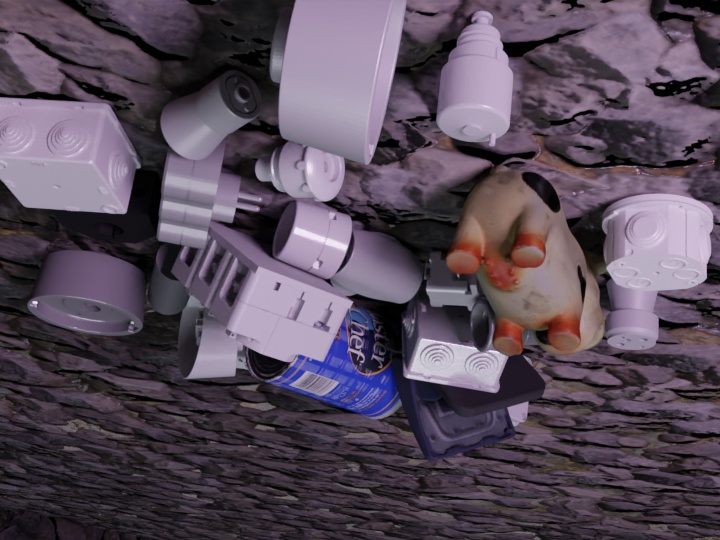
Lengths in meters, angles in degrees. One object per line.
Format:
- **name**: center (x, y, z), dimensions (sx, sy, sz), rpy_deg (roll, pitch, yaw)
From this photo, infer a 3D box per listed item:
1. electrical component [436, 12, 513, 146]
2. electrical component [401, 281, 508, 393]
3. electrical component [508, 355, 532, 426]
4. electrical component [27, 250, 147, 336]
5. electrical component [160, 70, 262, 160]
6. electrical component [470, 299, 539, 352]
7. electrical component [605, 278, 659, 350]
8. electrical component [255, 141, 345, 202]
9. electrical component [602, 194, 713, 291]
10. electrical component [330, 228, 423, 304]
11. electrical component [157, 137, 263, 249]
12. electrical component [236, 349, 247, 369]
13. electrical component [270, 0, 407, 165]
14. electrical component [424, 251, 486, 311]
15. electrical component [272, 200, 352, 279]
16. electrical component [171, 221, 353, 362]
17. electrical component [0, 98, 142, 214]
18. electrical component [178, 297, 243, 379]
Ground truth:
- **electrical component**: center (0.065, -0.108, 0.598), dimensions (0.040, 0.078, 0.040), rpy_deg (6, 158, 3)
- **electrical component**: center (0.086, 0.058, 0.975), dimensions (0.100, 0.099, 0.048), rpy_deg (10, 127, -7)
- **electrical component**: center (0.123, 0.114, 1.125), dimensions (0.113, 0.078, 0.057), rpy_deg (26, 154, -38)
- **electrical component**: center (-0.255, 0.016, 1.024), dimensions (0.108, 0.060, 0.108), rpy_deg (6, 158, 2)
- **electrical component**: center (-0.096, -0.104, 0.709), dimensions (0.044, 0.044, 0.065), rpy_deg (24, 148, -36)
- **electrical component**: center (0.130, 0.046, 0.897), dimensions (0.065, 0.044, 0.044), rpy_deg (0, 161, -18)
- **electrical component**: center (0.235, 0.036, 0.929), dimensions (0.045, 0.055, 0.045), rpy_deg (6, 158, 3)
- **electrical component**: center (-0.045, -0.073, 0.767), dimensions (0.062, 0.048, 0.048), rpy_deg (1, 158, 32)
- **electrical component**: center (0.221, -0.020, 0.801), dimensions (0.080, 0.051, 0.080), rpy_deg (6, 158, 3)
- **electrical component**: center (0.000, 0.000, 0.927), dimensions (0.077, 0.044, 0.079), rpy_deg (23, 153, -34)
- **electrical component**: center (-0.111, -0.057, 0.811), dimensions (0.074, 0.052, 0.138), rpy_deg (11, 158, -9)
- **electrical component**: center (-0.097, 0.092, 1.182), dimensions (0.077, 0.044, 0.079), rpy_deg (0, 156, 18)
- **electrical component**: center (-0.014, -0.115, 0.575), dimensions (0.060, 0.108, 0.108), rpy_deg (12, 158, 4)
- **electrical component**: center (0.089, 0.009, 0.925), dimensions (0.064, 0.042, 0.081), rpy_deg (2, 157, 12)
- **electrical component**: center (-0.040, -0.026, 0.865), dimensions (0.047, 0.055, 0.055), rpy_deg (19, 155, -19)
- **electrical component**: center (-0.086, 0.017, 0.877), dimensions (0.089, 0.061, 0.150), rpy_deg (22, -173, -32)
- **electrical component**: center (-0.218, -0.081, 0.790), dimensions (0.100, 0.048, 0.099), rpy_deg (4, 158, 7)
- **electrical component**: center (-0.145, 0.057, 1.045), dimensions (0.064, 0.099, 0.099), rpy_deg (4, 158, -8)
